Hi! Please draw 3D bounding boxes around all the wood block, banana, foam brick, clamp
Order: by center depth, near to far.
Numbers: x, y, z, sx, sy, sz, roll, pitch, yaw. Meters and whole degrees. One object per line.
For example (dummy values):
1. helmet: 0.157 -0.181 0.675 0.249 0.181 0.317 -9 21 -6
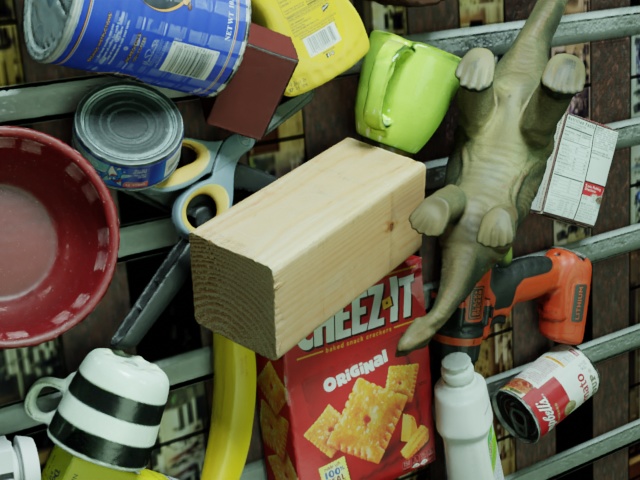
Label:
1. foam brick: -0.058 -0.129 0.863 0.051 0.053 0.078 16 119 -21
2. wood block: -0.005 0.002 0.896 0.205 0.090 0.091 -34 135 -42
3. clamp: -0.106 -0.004 0.898 0.209 0.036 0.164 -10 97 -34
4. banana: -0.084 0.144 0.934 0.069 0.037 0.198 2 89 -58

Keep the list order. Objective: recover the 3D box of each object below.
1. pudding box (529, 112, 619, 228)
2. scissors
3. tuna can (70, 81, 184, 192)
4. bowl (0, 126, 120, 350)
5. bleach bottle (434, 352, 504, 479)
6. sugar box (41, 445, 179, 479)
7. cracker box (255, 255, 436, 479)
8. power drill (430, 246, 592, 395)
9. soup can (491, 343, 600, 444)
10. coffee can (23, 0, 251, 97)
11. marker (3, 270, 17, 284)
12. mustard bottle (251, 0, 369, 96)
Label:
1. pudding box: 0.266 -0.075 1.141 0.089 0.039 0.113 13 91 -35
2. scissors: -0.065 -0.063 0.897 0.201 0.016 0.096 -20 88 -35
3. tuna can: -0.149 -0.081 0.826 0.086 0.086 0.034 -25 156 -28
4. bowl: -0.233 0.000 0.790 0.161 0.055 0.162 2 85 -25
5. bleach bottle: 0.151 0.217 1.067 0.068 0.102 0.251 -6 119 11
6. sugar box: -0.163 0.243 0.912 0.176 0.048 0.093 27 84 -34
7. cracker box: 0.024 0.129 0.999 0.163 0.072 0.214 -15 108 -32
8. power drill: 0.196 0.080 1.115 0.187 0.057 0.184 -3 105 -35
9. soup can: 0.246 0.166 1.161 0.102 0.069 0.068 -32 116 -26
10. coffee can: -0.138 -0.170 0.804 0.140 0.103 0.103 8 96 -35
11. marker: -0.268 0.076 0.820 0.020 0.020 0.121 34 80 -35
12. mustard bottle: -0.032 -0.224 0.892 0.096 0.058 0.191 -32 117 -17
